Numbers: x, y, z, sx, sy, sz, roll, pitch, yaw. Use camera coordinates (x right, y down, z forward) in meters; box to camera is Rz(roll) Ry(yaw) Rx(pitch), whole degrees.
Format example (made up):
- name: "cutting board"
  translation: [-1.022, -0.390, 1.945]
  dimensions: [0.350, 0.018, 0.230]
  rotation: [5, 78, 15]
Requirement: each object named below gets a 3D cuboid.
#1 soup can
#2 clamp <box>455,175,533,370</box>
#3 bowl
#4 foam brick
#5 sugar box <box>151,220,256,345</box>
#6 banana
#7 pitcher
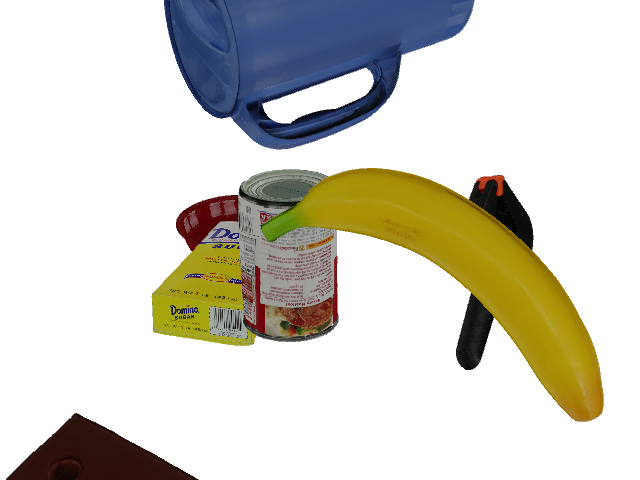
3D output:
- name: "soup can"
  translation: [-0.022, 0.009, 0.736]
  dimensions: [0.068, 0.102, 0.068]
  rotation: [-1, 23, 0]
- name: "clamp"
  translation: [0.154, 0.031, 0.949]
  dimensions: [0.120, 0.171, 0.039]
  rotation: [-20, 7, -40]
- name: "bowl"
  translation: [-0.097, 0.000, 1.319]
  dimensions: [0.162, 0.055, 0.162]
  rotation: [1, 27, -1]
- name: "foam brick"
  translation: [-0.085, 0.119, 0.438]
  dimensions: [0.078, 0.051, 0.052]
  rotation: [21, 45, 26]
- name: "sugar box"
  translation: [-0.079, 0.034, 0.987]
  dimensions: [0.093, 0.048, 0.176]
  rotation: [7, 26, 12]
- name: "banana"
  translation: [0.070, 0.015, 0.548]
  dimensions: [0.198, 0.070, 0.037]
  rotation: [31, 15, 6]
- name: "pitcher"
  translation: [0.007, -0.183, 0.877]
  dimensions: [0.242, 0.149, 0.145]
  rotation: [-19, 36, -24]
